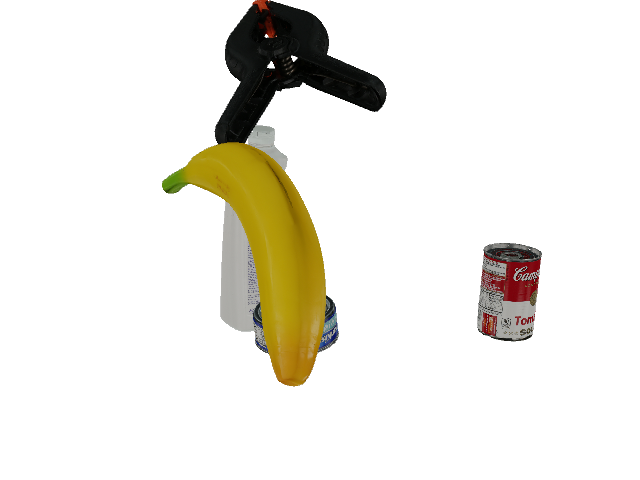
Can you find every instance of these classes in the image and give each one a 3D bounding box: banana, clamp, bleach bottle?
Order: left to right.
[{"bbox_3d":[-0.034,-0.004,0.608,0.037,0.070,0.198,14,27,-36],"label":"banana"},{"bbox_3d":[-0.071,-0.017,1.314,0.102,0.251,0.068,-11,25,-35],"label":"bleach bottle"},{"bbox_3d":[-0.017,-0.129,0.781,0.120,0.039,0.171,-7,43,1],"label":"clamp"}]

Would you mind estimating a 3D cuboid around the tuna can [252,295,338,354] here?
[{"bbox_3d":[-0.025,0.083,1.079,0.086,0.034,0.086,-5,23,2],"label":"tuna can"}]

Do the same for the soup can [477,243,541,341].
[{"bbox_3d":[0.223,0.061,1.268,0.068,0.102,0.068,2,16,-1],"label":"soup can"}]
